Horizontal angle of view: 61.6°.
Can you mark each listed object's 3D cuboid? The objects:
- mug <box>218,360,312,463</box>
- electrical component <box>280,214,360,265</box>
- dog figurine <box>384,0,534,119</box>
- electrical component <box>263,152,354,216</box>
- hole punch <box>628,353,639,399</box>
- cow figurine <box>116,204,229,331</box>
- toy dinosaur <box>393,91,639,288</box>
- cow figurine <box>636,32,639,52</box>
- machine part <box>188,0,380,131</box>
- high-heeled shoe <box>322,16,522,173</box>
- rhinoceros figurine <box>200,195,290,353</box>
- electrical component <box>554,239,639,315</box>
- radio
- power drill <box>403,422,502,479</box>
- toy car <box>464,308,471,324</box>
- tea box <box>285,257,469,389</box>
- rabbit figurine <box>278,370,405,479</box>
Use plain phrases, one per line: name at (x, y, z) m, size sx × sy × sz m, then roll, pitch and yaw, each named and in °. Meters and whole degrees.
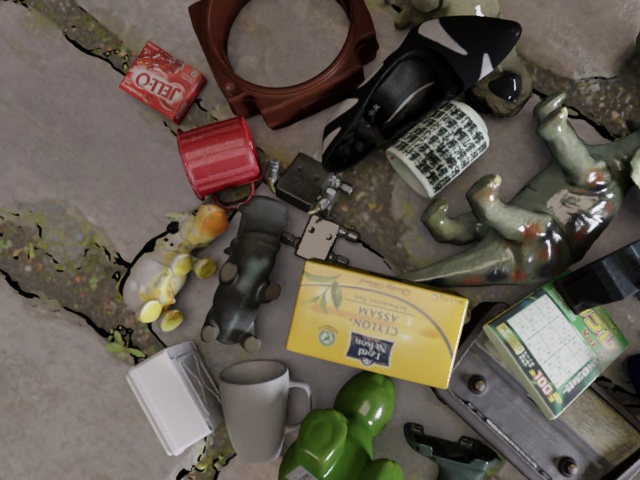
mug at (-0.064, 0.207, 0.644) m, size 0.110 × 0.081 × 0.107 m, roll -2°, pitch 98°, yaw 0°
electrical component at (-0.001, -0.002, 0.675) m, size 0.094 × 0.021 × 0.063 m, roll 22°, pitch 88°, yaw 8°
dog figurine at (0.178, -0.239, 0.604) m, size 0.121 × 0.172 × 0.190 m, roll -40°, pitch 76°, yaw 13°
electrical component at (-0.019, -0.068, 0.658) m, size 0.102 × 0.045 × 0.078 m, roll 34°, pitch 71°, yaw 10°
hole punch at (0.387, 0.179, 0.578) m, size 0.092 × 0.116 × 0.142 m, roll -30°, pitch 86°, yaw -4°
cow figurine at (-0.183, 0.019, 0.668) m, size 0.098 × 0.068 × 0.167 m, roll 32°, pitch 88°, yaw 34°
toy dinosaur at (0.257, -0.027, 0.609) m, size 0.405 × 0.131 × 0.192 m, roll -43°, pitch 95°, yaw 11°
cow figurine at (0.428, -0.170, 0.593) m, size 0.085 × 0.127 × 0.195 m, roll -40°, pitch 86°, yaw -1°
machine part at (-0.044, -0.256, 0.665) m, size 0.201 × 0.087 × 0.201 m, roll -24°, pitch 83°, yaw 4°
high-heeled shoe at (0.093, -0.151, 0.589) m, size 0.086 × 0.249 × 0.145 m, roll 39°, pitch 67°, yaw -23°
rhinoceros figurine at (-0.085, 0.041, 0.642) m, size 0.073 × 0.112 × 0.190 m, roll 17°, pitch 100°, yaw -10°
electrical component at (0.318, 0.035, 0.565) m, size 0.075 × 0.119 × 0.048 m, roll -21°, pitch 75°, yaw -22°
radio at (0.241, 0.189, 0.613) m, size 0.230 × 0.073 × 0.131 m, roll 42°, pitch 89°, yaw 7°
power drill at (0.113, 0.324, 0.615) m, size 0.232 × 0.086 × 0.207 m, roll 11°, pitch 84°, yaw 4°
toy car at (0.075, 0.094, 0.635) m, size 0.202 × 0.073 × 0.056 m, roll -8°, pitch 86°, yaw 5°
tea box at (0.058, 0.083, 0.565) m, size 0.170 × 0.068 × 0.098 m, roll 12°, pitch 92°, yaw 4°
rabbit figurine at (0.036, 0.228, 0.603) m, size 0.121 × 0.170 × 0.159 m, roll 32°, pitch 131°, yaw 8°
